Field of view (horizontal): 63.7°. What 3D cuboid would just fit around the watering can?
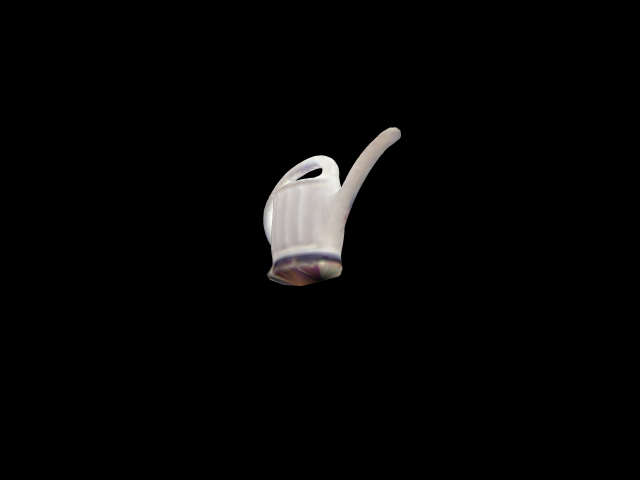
[{"bbox_3d":[0.003,-0.043,0.850,0.103,0.227,0.344,13,-21,-36],"label":"watering can"}]
